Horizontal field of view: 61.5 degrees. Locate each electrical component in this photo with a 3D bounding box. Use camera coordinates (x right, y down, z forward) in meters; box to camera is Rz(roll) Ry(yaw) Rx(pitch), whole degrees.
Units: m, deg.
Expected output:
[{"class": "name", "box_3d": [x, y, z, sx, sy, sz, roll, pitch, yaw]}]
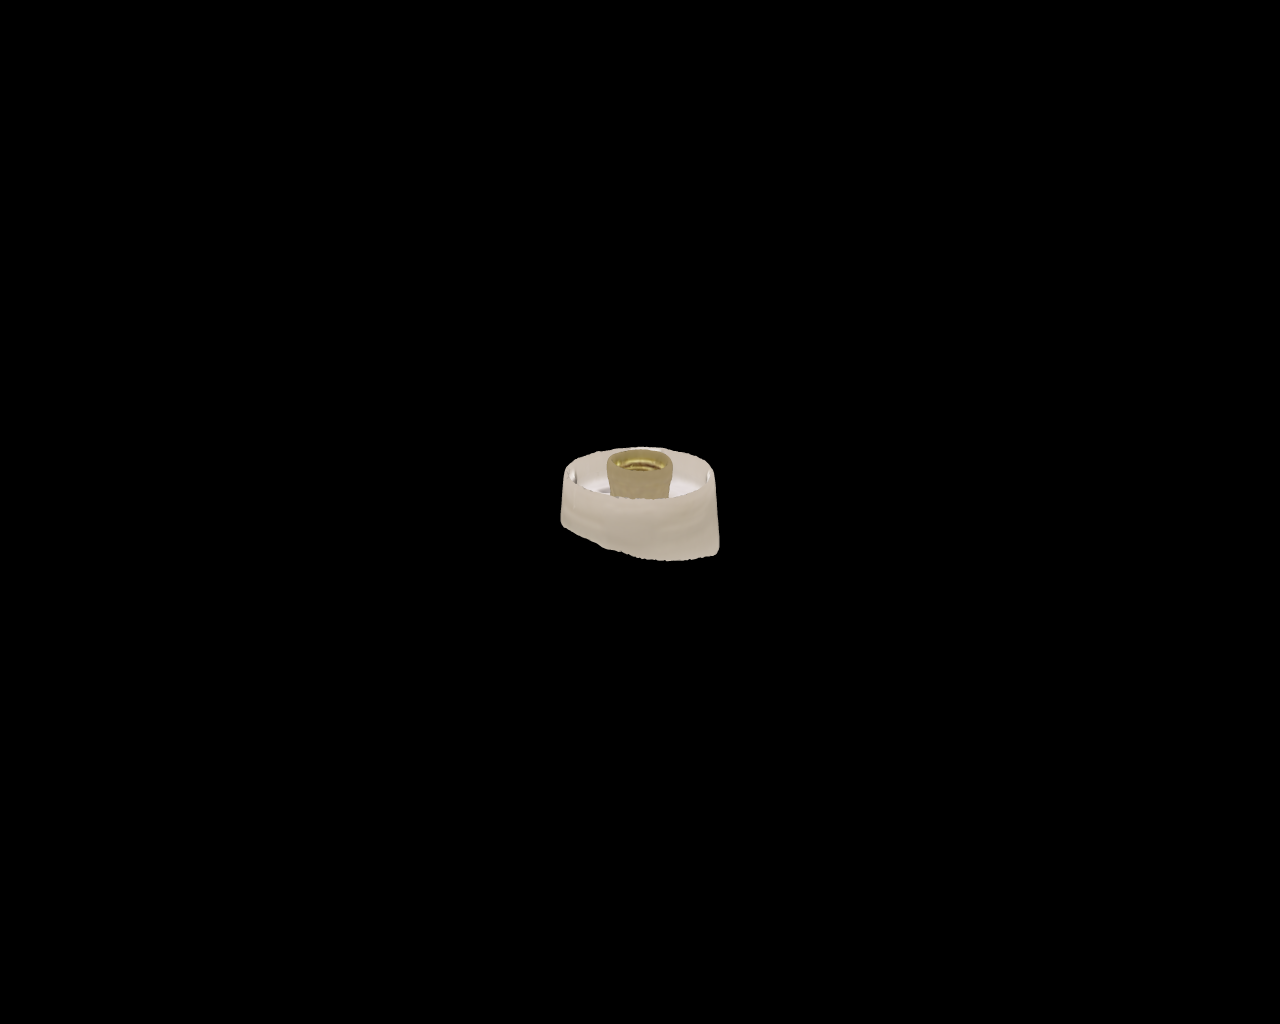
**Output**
[{"class": "electrical component", "box_3d": [0.001, -0.003, 0.650, 0.099, 0.064, 0.099, 0, 23, 0]}]
